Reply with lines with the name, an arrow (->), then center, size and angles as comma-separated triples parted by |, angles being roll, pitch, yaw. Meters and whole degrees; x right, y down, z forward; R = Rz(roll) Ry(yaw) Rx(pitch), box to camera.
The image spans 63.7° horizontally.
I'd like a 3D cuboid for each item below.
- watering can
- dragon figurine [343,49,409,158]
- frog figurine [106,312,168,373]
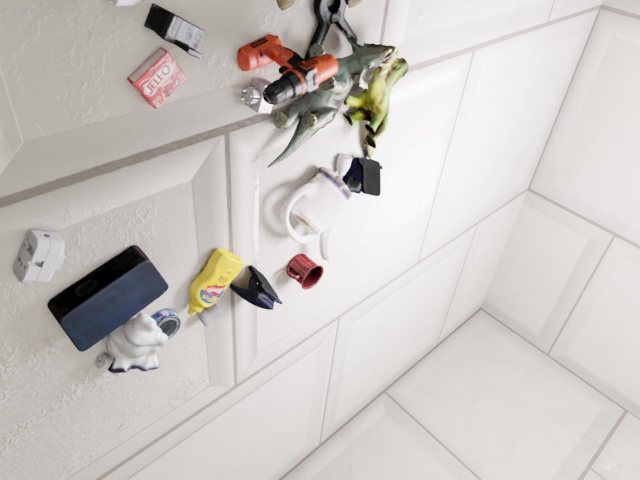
watering can -> 0.005, -0.076, 1.505 | 0.105, 0.225, 0.342 | 35, -6, 32
dragon figurine -> 0.180, -0.393, 1.434 | 0.123, 0.244, 0.406 | 37, -5, 15
frog figurine -> -0.431, 0.225, 1.215 | 0.137, 0.156, 0.125 | 12, 25, -1
